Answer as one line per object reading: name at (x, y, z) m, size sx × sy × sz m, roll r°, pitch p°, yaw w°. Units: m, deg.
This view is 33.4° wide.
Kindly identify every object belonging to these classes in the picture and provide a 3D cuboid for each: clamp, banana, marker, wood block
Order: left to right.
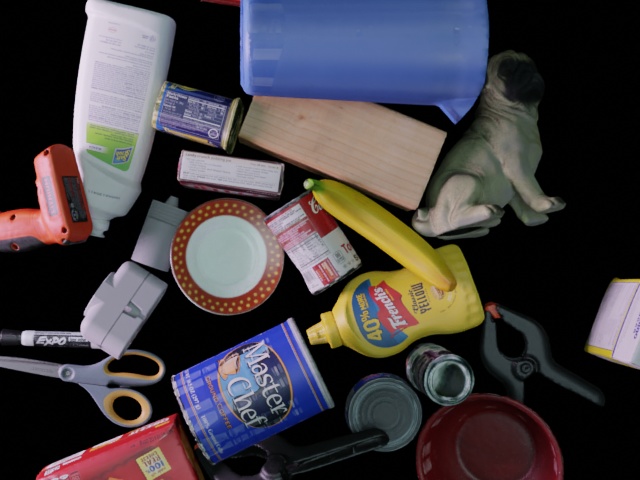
marker at (-0.299, 0.111, 1.190) m, size 0.121 × 0.020 × 0.020 m, roll 2°, pitch 90°, yaw -2°
clamp at (-0.037, 0.247, 1.157) m, size 0.210 × 0.036 × 0.164 m, roll 16°, pitch 51°, yaw 28°
wood block at (0.022, -0.111, 1.168) m, size 0.206 × 0.091 × 0.090 m, roll 22°, pitch 89°, yaw -3°
banana at (0.063, -0.009, 1.150) m, size 0.197 × 0.069 × 0.037 m, roll 34°, pitch 113°, yaw -7°
clamp at (0.242, 0.142, 1.202) m, size 0.120 × 0.039 × 0.171 m, roll -22°, pitch 94°, yaw -2°

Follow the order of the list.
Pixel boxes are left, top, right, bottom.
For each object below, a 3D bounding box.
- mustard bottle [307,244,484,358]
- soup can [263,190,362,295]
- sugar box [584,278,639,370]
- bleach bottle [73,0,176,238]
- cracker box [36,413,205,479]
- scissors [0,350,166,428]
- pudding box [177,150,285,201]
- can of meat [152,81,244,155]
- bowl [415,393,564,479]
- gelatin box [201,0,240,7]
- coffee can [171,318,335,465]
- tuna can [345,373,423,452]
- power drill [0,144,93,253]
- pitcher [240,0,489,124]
mustard bottle at (0.078, 0.078, 1.185) m, size 0.191 × 0.058 × 0.096 m, roll -19°, pitch 82°, yaw -2°
soup can at (-0.008, 0.001, 1.178) m, size 0.068 × 0.068 × 0.102 m, roll -33°, pitch 92°, yaw -2°
sugar box at (0.338, 0.089, 1.137) m, size 0.048 × 0.176 × 0.093 m, roll 22°, pitch 89°, yaw -2°
bleach bottle at (-0.231, -0.130, 1.173) m, size 0.102 × 0.068 × 0.251 m, roll 13°, pitch 92°, yaw -1°
cracker box at (-0.193, 0.321, 1.168) m, size 0.164 × 0.072 × 0.214 m, roll -22°, pitch 92°, yaw -2°
scissors at (-0.271, 0.167, 1.193) m, size 0.201 × 0.016 × 0.096 m, roll -6°, pitch 90°, yaw -2°
pudding box at (-0.096, -0.070, 1.163) m, size 0.113 × 0.090 × 0.039 m, roll 6°, pitch 89°, yaw -3°
can of meat at (-0.131, -0.133, 1.157) m, size 0.084 × 0.102 × 0.057 m, roll 15°, pitch 90°, yaw 0°
bowl at (0.189, 0.240, 1.177) m, size 0.162 × 0.055 × 0.162 m, roll 3°, pitch 100°, yaw 18°
gelatin box at (-0.092, -0.307, 1.194) m, size 0.073 × 0.030 × 0.089 m, roll 8°, pitch 89°, yaw -4°
coffee can at (-0.069, 0.156, 1.105) m, size 0.140 × 0.103 × 0.103 m, roll -26°, pitch 91°, yaw -3°
tuna can at (0.071, 0.194, 1.198) m, size 0.086 × 0.034 × 0.086 m, roll 0°, pitch 90°, yaw -3°
power drill at (-0.348, -0.043, 1.148) m, size 0.188 × 0.057 × 0.184 m, roll -15°, pitch 91°, yaw 18°
pitcher at (0.042, -0.210, 1.074) m, size 0.242 × 0.149 × 0.145 m, roll 0°, pitch 132°, yaw -5°
